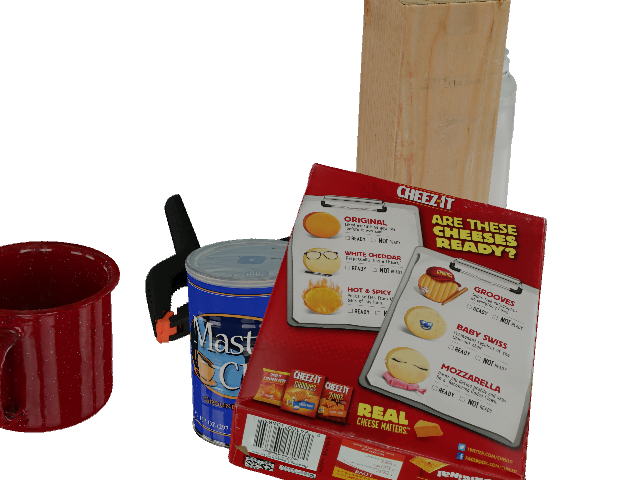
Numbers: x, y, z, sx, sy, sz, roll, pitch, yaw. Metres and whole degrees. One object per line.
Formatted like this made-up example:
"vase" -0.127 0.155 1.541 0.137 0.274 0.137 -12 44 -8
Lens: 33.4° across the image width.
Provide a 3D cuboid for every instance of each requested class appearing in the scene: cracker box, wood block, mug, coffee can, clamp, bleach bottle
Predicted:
"cracker box" 0.048 0.060 0.665 0.164 0.072 0.213 14 44 3
"wood block" 0.087 -0.105 0.871 0.090 0.206 0.091 -6 29 -15
"mug" -0.162 0.061 0.601 0.093 0.081 0.117 5 24 4
"coffee can" -0.053 0.080 0.846 0.103 0.140 0.103 0 17 0
"clamp" -0.123 0.026 1.073 0.165 0.036 0.209 20 38 16
"bleach bottle" 0.163 -0.072 1.084 0.068 0.251 0.102 2 32 -1
